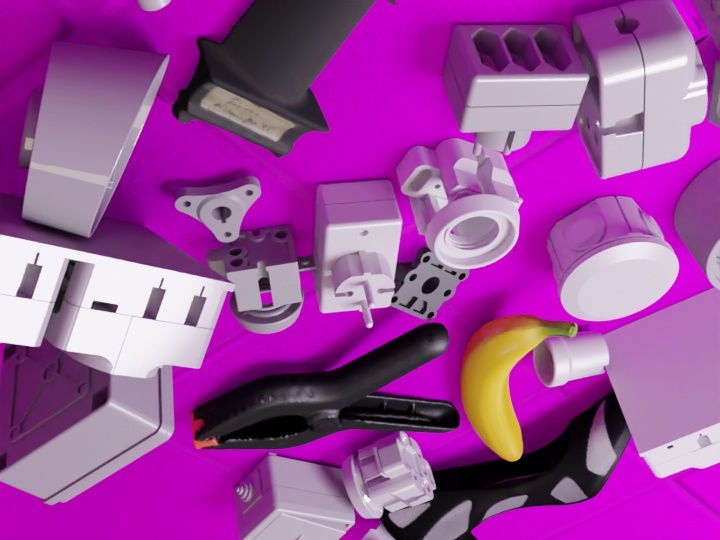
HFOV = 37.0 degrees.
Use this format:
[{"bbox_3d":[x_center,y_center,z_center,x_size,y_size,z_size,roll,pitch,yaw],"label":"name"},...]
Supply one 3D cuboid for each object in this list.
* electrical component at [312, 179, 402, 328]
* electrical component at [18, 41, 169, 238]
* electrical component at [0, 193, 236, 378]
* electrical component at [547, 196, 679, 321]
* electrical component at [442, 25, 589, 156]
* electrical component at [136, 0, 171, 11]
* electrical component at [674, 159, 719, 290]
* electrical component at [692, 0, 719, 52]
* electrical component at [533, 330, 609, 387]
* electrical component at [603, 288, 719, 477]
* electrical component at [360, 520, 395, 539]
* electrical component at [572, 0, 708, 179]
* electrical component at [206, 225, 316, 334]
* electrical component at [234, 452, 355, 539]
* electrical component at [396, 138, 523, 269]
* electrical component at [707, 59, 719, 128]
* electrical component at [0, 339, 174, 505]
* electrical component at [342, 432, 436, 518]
[{"bbox_3d":[0.000,0.000,0.668,0.047,0.075,0.083,-5,140,-9],"label":"electrical component"},{"bbox_3d":[-0.135,-0.066,0.541,0.064,0.099,0.099,10,136,-17],"label":"electrical component"},{"bbox_3d":[-0.176,0.002,0.563,0.186,0.105,0.060,14,100,-43],"label":"electrical component"},{"bbox_3d":[0.169,-0.006,0.726,0.080,0.051,0.080,-8,140,-6],"label":"electrical component"},{"bbox_3d":[0.082,-0.093,0.603,0.066,0.047,0.076,-3,140,-12],"label":"electrical component"},{"bbox_3d":[-0.105,-0.147,0.491,0.043,0.043,0.062,-16,142,4],"label":"electrical component"},{"bbox_3d":[0.274,-0.028,0.721,0.108,0.060,0.108,-8,140,-6],"label":"electrical component"},{"bbox_3d":[0.181,-0.170,0.491,0.056,0.108,0.108,-12,141,3],"label":"electrical component"},{"bbox_3d":[0.161,0.066,0.819,0.046,0.040,0.040,-9,141,-15],"label":"electrical component"},{"bbox_3d":[0.287,0.070,0.806,0.186,0.105,0.060,-25,139,15],"label":"electrical component"},{"bbox_3d":[0.035,0.256,0.980,0.081,0.064,0.042,-34,163,-48],"label":"electrical component"},{"bbox_3d":[0.157,-0.103,0.607,0.059,0.053,0.095,-14,141,2],"label":"electrical component"},{"bbox_3d":[-0.061,0.007,0.685,0.066,0.048,0.055,-9,133,-5],"label":"electrical component"},{"bbox_3d":[-0.060,0.199,0.899,0.096,0.061,0.061,18,132,-32],"label":"electrical component"},{"bbox_3d":[0.064,-0.038,0.655,0.078,0.057,0.058,14,133,-29],"label":"electrical component"},{"bbox_3d":[0.255,-0.108,0.625,0.077,0.066,0.047,-36,144,-18],"label":"electrical component"},{"bbox_3d":[-0.176,0.075,0.685,0.109,0.108,0.056,-32,134,22],"label":"electrical component"},{"bbox_3d":[0.022,0.171,0.891,0.057,0.058,0.078,-24,147,13],"label":"electrical component"}]
